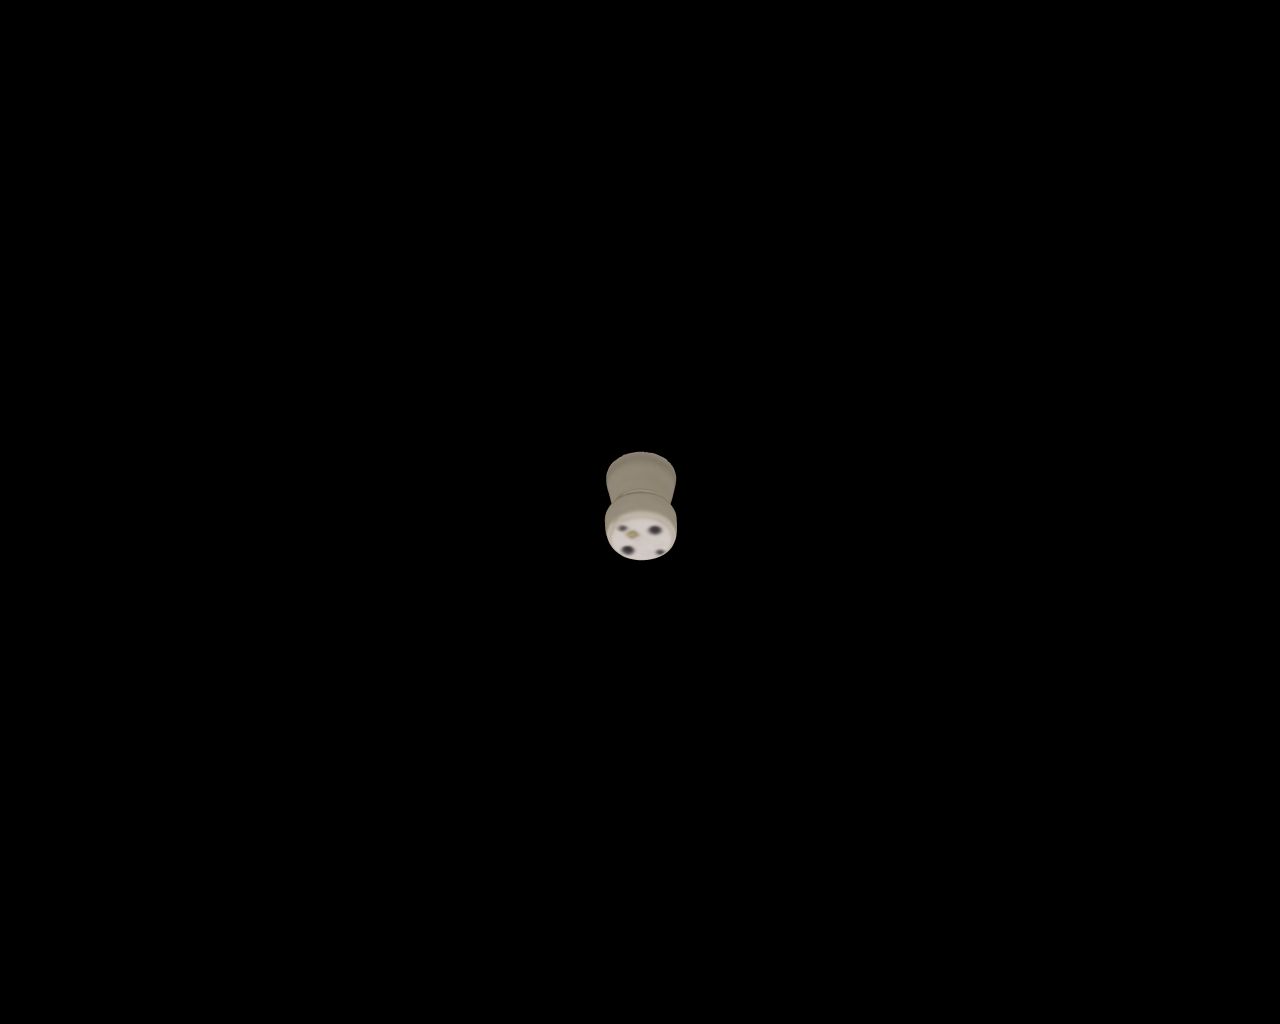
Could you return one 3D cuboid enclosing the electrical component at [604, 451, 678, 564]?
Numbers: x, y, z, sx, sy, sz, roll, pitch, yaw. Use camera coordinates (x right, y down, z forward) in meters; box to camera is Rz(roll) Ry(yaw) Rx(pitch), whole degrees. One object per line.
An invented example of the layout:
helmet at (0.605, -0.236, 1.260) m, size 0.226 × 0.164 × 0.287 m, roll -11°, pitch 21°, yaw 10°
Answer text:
electrical component at (0.001, -0.003, 0.650) m, size 0.045 × 0.055 × 0.044 m, roll 0°, pitch -45°, yaw 0°
